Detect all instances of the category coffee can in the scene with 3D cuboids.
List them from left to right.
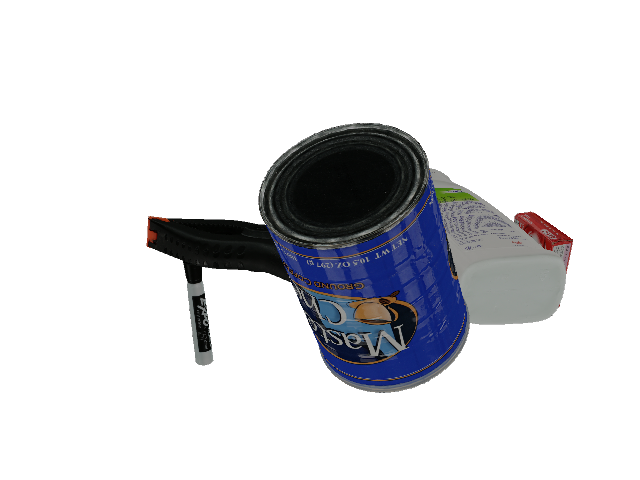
[{"bbox_3d":[0.031,0.013,0.664,0.103,0.102,0.140,0,-43,21],"label":"coffee can"}]

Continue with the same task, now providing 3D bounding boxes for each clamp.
[{"bbox_3d":[-0.048,0.009,0.888,0.210,0.036,0.164,7,12,6],"label":"clamp"}]

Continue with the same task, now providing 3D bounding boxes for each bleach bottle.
[{"bbox_3d":[0.130,-0.011,1.004,0.102,0.068,0.251,-2,26,-14],"label":"bleach bottle"}]

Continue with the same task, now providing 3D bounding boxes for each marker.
[{"bbox_3d":[-0.127,0.072,1.111,0.020,0.121,0.020,-4,20,1],"label":"marker"}]

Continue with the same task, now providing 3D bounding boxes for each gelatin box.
[{"bbox_3d":[0.242,0.023,1.192,0.030,0.089,0.073,-10,31,-23],"label":"gelatin box"}]
